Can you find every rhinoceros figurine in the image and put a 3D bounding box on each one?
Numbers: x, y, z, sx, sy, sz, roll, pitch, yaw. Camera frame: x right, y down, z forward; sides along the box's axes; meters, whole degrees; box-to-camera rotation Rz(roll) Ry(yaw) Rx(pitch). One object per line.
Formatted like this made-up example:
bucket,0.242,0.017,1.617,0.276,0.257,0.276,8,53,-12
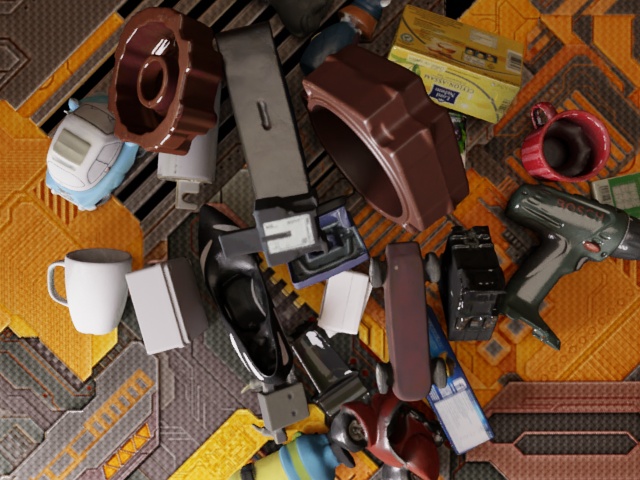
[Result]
rhinoceros figurine,-0.065,-0.359,0.726,0.112,0.073,0.190,-44,93,11

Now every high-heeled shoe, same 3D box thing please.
high-heeled shoe,-0.107,0.067,0.692,0.086,0.145,0.248,-28,93,-1

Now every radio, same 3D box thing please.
radio,-0.066,-0.145,0.695,0.073,0.131,0.229,-13,91,0

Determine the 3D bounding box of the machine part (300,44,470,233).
machine part,0.073,-0.116,0.645,0.087,0.200,0.202,-40,47,-8

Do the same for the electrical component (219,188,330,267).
electrical component,-0.052,-0.009,0.618,0.119,0.048,0.074,-15,110,1

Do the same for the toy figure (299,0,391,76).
toy figure,0.035,-0.283,0.731,0.064,0.058,0.154,42,86,-6

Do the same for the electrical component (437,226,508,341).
electrical component,0.191,0.065,0.700,0.058,0.115,0.134,1,134,1

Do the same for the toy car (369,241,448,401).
toy car,0.110,0.102,0.679,0.089,0.053,0.202,-6,93,-1

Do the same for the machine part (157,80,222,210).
machine part,-0.174,-0.162,0.721,0.079,0.079,0.243,5,92,-1

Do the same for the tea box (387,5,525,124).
tea box,0.174,-0.232,0.709,0.170,0.068,0.098,19,57,1

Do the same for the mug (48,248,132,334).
mug,-0.311,0.070,0.724,0.110,0.081,0.107,3,100,-6

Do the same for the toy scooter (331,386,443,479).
toy scooter,0.108,0.253,0.729,0.183,0.075,0.135,44,62,-18

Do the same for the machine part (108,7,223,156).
machine part,-0.189,-0.189,0.649,0.180,0.056,0.179,-1,89,39

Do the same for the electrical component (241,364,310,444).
electrical component,-0.060,0.226,0.748,0.078,0.045,0.102,-20,94,-28

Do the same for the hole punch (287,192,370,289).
hole punch,-0.001,-0.002,0.707,0.142,0.116,0.092,-26,98,3

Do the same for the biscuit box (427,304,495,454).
biscuit box,0.162,0.184,0.738,0.059,0.063,0.202,-27,91,0

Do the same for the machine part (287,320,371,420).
machine part,0.005,0.178,0.749,0.084,0.039,0.139,-31,93,6

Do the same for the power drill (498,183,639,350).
power drill,0.337,0.042,0.720,0.232,0.086,0.207,30,97,7

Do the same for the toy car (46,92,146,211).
toy car,-0.307,-0.122,0.709,0.109,0.103,0.161,33,89,0

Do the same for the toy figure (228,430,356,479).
toy figure,-0.044,0.318,0.730,0.180,0.082,0.089,-34,95,2
